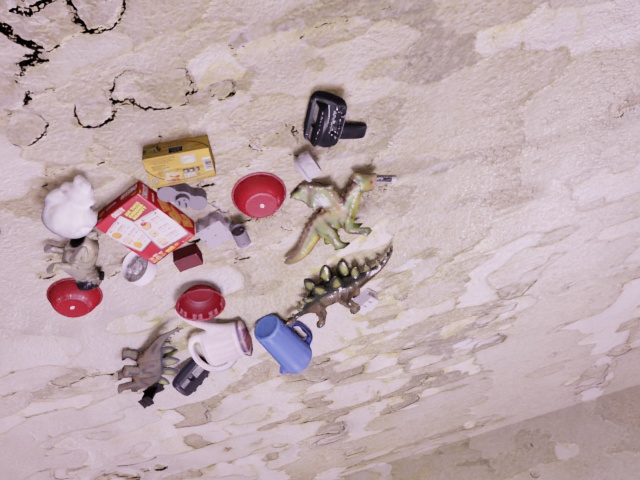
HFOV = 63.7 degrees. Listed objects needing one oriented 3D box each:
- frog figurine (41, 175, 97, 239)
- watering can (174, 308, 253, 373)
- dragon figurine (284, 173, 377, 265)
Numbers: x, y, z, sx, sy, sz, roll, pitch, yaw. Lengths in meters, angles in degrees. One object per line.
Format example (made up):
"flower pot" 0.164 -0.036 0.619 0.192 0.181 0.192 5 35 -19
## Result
"frog figurine" -0.636 -0.083 1.331 0.157 0.136 0.125 -36 18 31
"watering can" -0.365 0.342 1.819 0.224 0.340 0.106 -17 35 -2
"dragon figurine" 0.005 -0.079 1.560 0.407 0.239 0.125 -27 26 17
